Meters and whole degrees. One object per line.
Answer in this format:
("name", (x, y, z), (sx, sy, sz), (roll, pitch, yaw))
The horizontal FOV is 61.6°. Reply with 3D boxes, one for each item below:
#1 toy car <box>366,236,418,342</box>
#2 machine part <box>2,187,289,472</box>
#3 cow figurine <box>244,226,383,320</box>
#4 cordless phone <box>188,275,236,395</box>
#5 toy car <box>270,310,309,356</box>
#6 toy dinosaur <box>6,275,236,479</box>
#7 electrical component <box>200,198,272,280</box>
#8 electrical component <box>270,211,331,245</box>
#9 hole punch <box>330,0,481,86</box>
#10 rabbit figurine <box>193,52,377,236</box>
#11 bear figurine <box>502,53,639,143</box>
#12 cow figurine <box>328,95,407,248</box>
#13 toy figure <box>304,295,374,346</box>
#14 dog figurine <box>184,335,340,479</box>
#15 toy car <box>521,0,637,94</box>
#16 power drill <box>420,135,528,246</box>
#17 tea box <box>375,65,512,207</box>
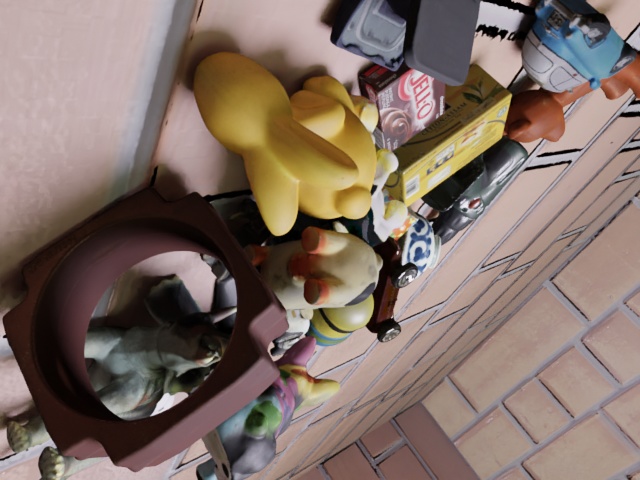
("toy car", (0.088, 0.061, 0.741), (0.053, 0.089, 0.202), (-20, 142, -21))
("machine part", (-0.144, 0.073, 0.466), (0.201, 0.201, 0.087), (-36, 157, -7))
("cow figurine", (-0.016, 0.038, 0.567), (0.127, 0.085, 0.195), (6, 166, -38))
("cordless phone", (-0.144, 0.124, 0.727), (0.146, 0.089, 0.184), (-25, 141, -30))
("toy car", (-0.054, 0.118, 0.781), (0.056, 0.073, 0.201), (-19, 163, -14))
("toy dinosaur", (-0.240, 0.183, 0.641), (0.192, 0.131, 0.404), (-5, 146, -49))
("electrical component", (-0.090, -0.003, 0.605), (0.102, 0.045, 0.078), (-47, -178, 25))
("electrical component", (-0.001, -0.002, 0.705), (0.134, 0.058, 0.114), (-27, 151, -22))
("hole punch", (0.079, -0.201, 0.464), (0.142, 0.092, 0.115), (0, 106, -49))
("rabbit figurine", (-0.035, -0.079, 0.450), (0.122, 0.162, 0.173), (-34, 140, 19))
("bear figurine", (0.360, -0.199, 0.779), (0.196, 0.132, 0.120), (-50, -173, 8))
("cow figurine", (0.034, -0.063, 0.575), (0.098, 0.068, 0.167), (-45, 131, -36))
("toy figure", (0.023, 0.103, 0.759), (0.082, 0.089, 0.180), (-32, 161, -30))
("dog figurine", (-0.059, 0.194, 0.659), (0.219, 0.108, 0.191), (-26, 171, -37))
("toy car", (0.307, -0.236, 0.667), (0.161, 0.109, 0.103), (-1, 141, -48))
("power drill", (0.228, -0.076, 0.865), (0.232, 0.086, 0.207), (-50, 149, 19))
("tea box", (0.152, -0.129, 0.682), (0.170, 0.068, 0.098), (-36, 155, -8))
